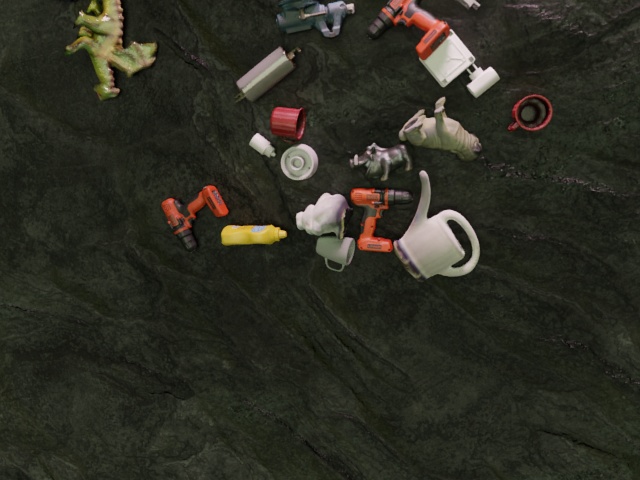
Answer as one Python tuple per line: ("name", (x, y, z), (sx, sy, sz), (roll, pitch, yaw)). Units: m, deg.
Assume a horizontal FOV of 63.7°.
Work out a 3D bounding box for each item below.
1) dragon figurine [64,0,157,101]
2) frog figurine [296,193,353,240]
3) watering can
("dragon figurine", (-0.603, -0.608, 1.546), (0.241, 0.124, 0.405), (28, 107, -15))
("frog figurine", (0.005, -0.076, 1.519), (0.160, 0.120, 0.139), (11, 71, 16))
("watering can", (0.307, -0.016, 1.466), (0.223, 0.106, 0.344), (-34, 109, 14))
